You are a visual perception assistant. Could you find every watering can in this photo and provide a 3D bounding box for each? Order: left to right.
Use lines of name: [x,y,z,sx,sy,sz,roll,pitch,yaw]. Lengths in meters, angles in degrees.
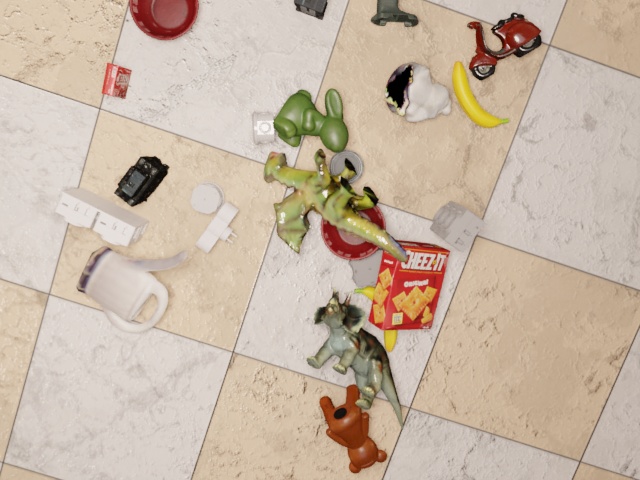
watering can: [-0.460,0.092,1.253,0.224,0.106,0.341,34,122,-5]

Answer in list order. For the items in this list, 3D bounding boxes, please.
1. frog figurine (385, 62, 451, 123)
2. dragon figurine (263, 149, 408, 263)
frog figurine: [0.241,-0.353,1.241,0.160,0.122,0.137,-2,92,-36]
dragon figurine: [0.004,-0.062,1.236,0.240,0.123,0.413,-37,81,25]
